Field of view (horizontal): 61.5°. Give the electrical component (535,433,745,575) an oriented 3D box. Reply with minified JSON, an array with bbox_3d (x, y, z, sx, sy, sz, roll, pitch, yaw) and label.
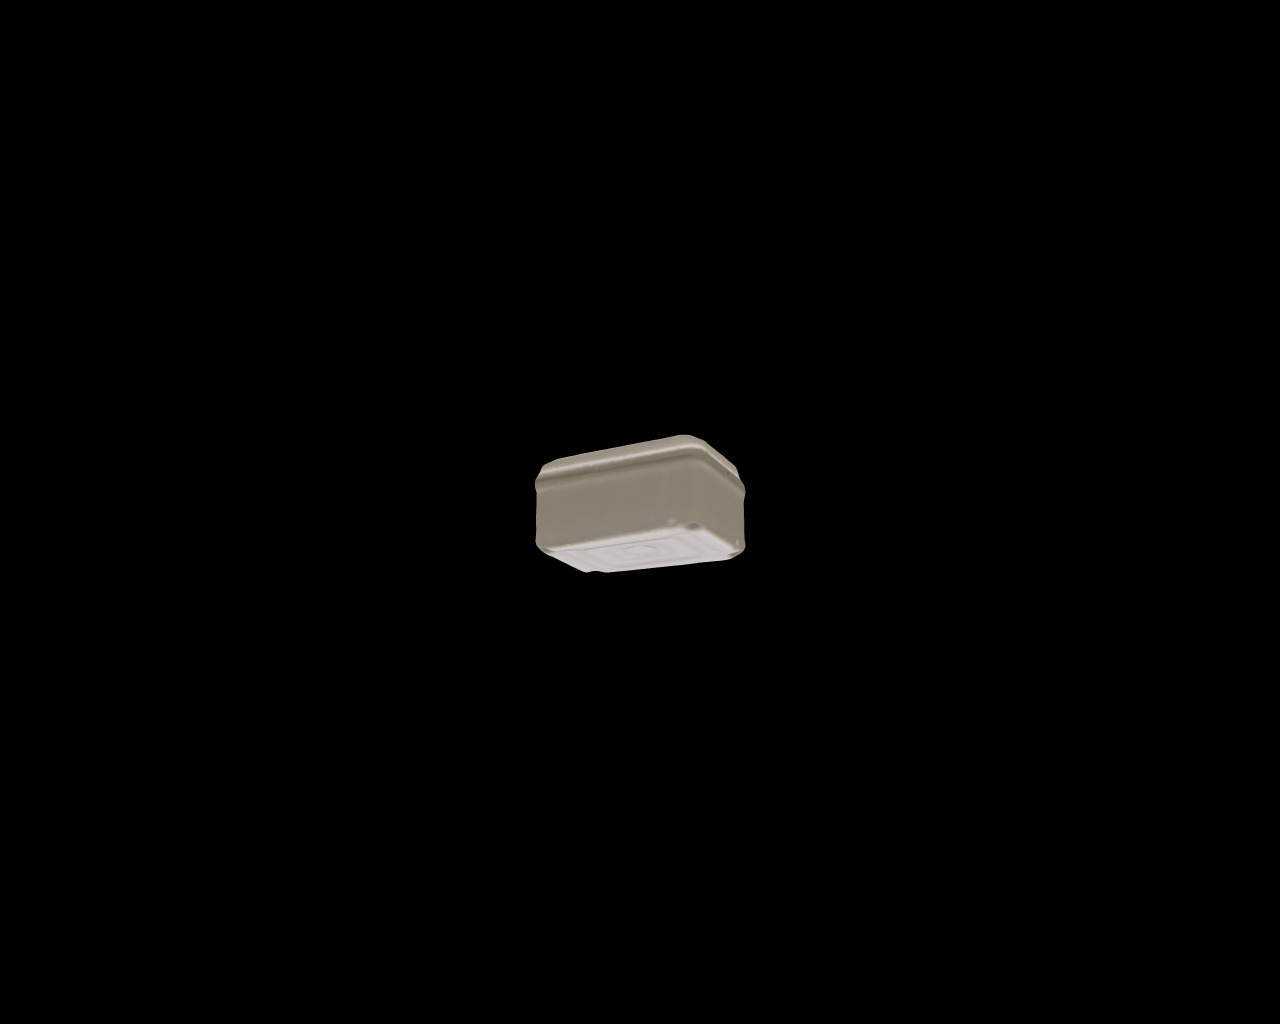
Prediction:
[{"bbox_3d":[0.001,-0.003,0.650,0.113,0.057,0.078,-8,-19,24],"label":"electrical component"}]
